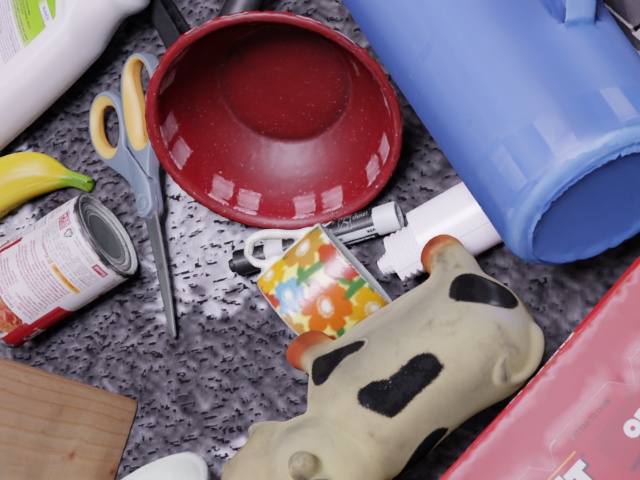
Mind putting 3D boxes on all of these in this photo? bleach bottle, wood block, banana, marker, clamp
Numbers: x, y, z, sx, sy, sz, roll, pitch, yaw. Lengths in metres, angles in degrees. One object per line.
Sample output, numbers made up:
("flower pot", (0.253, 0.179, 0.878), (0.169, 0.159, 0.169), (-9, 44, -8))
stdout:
("bleach bottle", (-0.211, -0.143, 0.793), (0.251, 0.068, 0.102), (-32, 62, 17))
("wood block", (-0.211, 0.112, 0.643), (0.091, 0.205, 0.090), (13, 79, 26))
("banana", (-0.261, -0.005, 0.800), (0.198, 0.037, 0.070), (-41, 63, 7))
("marker", (-0.005, 0.001, 0.694), (0.121, 0.020, 0.020), (-17, 67, 18))
("clamp", (-0.088, -0.127, 0.763), (0.120, 0.039, 0.171), (-3, 73, 40))

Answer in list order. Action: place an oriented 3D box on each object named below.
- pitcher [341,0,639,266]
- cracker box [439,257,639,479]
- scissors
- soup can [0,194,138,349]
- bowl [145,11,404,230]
("pitcher", (0.104, -0.115, 0.595), (0.145, 0.149, 0.243), (-35, 56, 14))
("cracker box", (0.128, 0.088, 0.496), (0.072, 0.213, 0.164), (42, 92, 16))
("scissors", (-0.133, -0.031, 0.759), (0.096, 0.016, 0.202), (-5, 86, 46))
("soup can", (-0.187, 0.021, 0.741), (0.102, 0.068, 0.068), (-31, 64, 11))
("bowl", (-0.026, -0.084, 0.677), (0.162, 0.162, 0.055), (-14, 36, 19))
